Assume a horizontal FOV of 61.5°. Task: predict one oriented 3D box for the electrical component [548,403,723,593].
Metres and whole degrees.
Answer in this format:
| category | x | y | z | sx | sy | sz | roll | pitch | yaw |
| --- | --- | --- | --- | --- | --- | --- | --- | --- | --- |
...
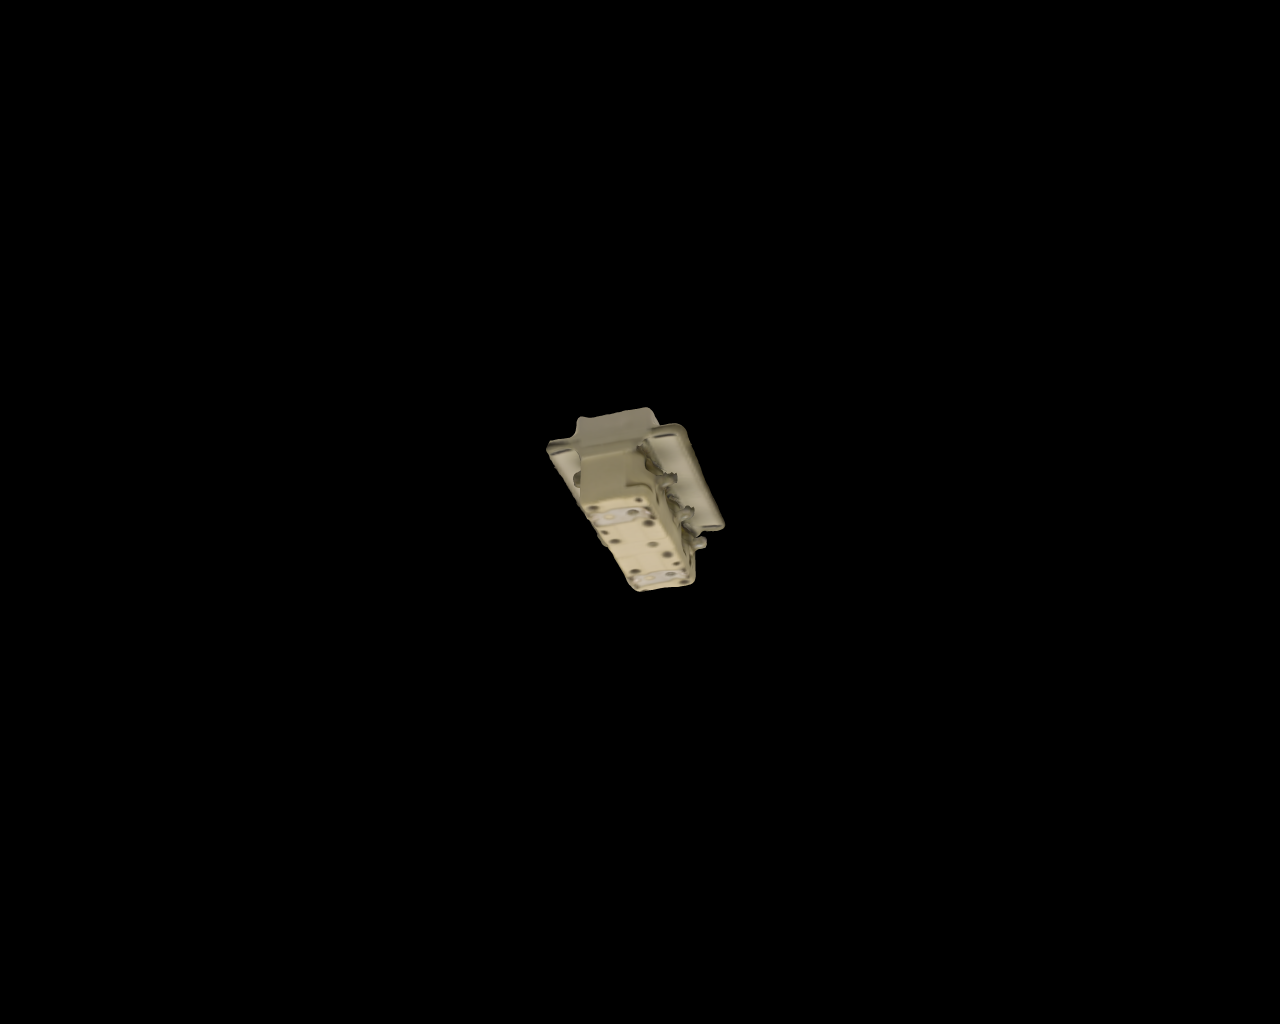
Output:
| category | x | y | z | sx | sy | sz | roll | pitch | yaw |
| --- | --- | --- | --- | --- | --- | --- | --- | --- | --- |
| electrical component | 0.001 | -0.003 | 0.650 | 0.079 | 0.063 | 0.121 | -8 | -31 | 13 |
